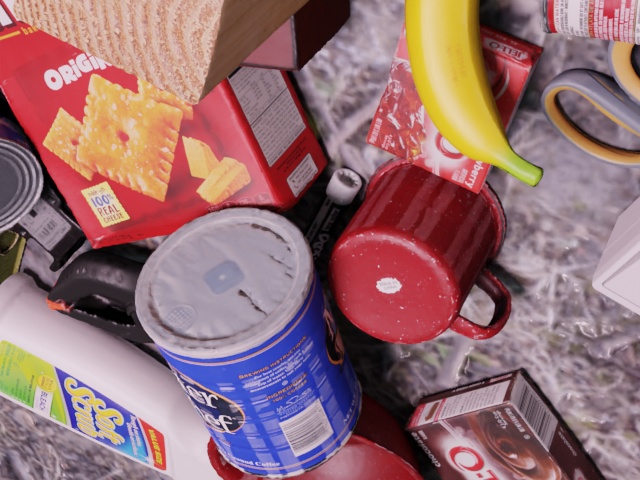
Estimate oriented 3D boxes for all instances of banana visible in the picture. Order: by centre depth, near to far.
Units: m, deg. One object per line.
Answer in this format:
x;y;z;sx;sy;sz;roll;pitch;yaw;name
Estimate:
0.075;-0.125;0.533;0.070;0.037;0.198;0;104;18;banana

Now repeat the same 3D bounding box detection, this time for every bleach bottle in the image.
-0.150;0.125;0.841;0.251;0.068;0.103;27;132;5;bleach bottle

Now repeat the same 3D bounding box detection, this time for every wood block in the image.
-0.037;-0.158;0.480;0.091;0.205;0.090;26;131;9;wood block

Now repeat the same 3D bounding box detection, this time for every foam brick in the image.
-0.022;-0.132;0.578;0.053;0.078;0.051;8;125;20;foam brick

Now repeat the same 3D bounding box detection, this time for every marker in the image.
-0.005;0.001;0.702;0.020;0.020;0.121;33;132;3;marker

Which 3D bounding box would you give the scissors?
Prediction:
0.214;-0.047;0.552;0.202;0.016;0.096;27;134;9;scissors

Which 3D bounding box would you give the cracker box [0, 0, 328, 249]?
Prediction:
-0.115;-0.106;0.645;0.164;0.072;0.213;-8;120;33;cracker box

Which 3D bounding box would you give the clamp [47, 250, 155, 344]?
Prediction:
-0.118;0.038;0.759;0.210;0.036;0.164;8;145;27;clamp

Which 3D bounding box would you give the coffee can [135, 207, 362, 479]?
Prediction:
-0.038;0.064;0.640;0.103;0.102;0.140;7;143;23;coffee can

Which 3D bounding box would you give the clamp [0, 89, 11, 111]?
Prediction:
-0.279;-0.151;0.695;0.171;0.039;0.120;32;166;4;clamp

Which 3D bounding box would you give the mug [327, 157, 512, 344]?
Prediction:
0.064;0.015;0.634;0.117;0.081;0.093;41;132;-4;mug

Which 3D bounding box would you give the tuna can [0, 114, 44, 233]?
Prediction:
-0.224;-0.041;0.682;0.034;0.086;0.086;57;144;37;tuna can

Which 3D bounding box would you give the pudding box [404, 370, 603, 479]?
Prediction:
0.126;0.148;0.725;0.090;0.039;0.113;-25;108;39;pudding box

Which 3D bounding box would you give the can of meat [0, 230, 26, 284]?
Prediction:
-0.278;-0.002;0.821;0.084;0.057;0.102;33;131;6;can of meat

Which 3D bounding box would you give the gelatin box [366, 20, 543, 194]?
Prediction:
0.073;-0.079;0.596;0.073;0.030;0.089;26;131;9;gelatin box

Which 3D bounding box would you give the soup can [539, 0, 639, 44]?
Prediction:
0.159;-0.124;0.493;0.102;0.068;0.068;11;127;20;soup can

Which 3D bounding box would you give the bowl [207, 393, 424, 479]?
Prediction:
0.004;0.148;0.762;0.162;0.055;0.162;11;143;8;bowl
